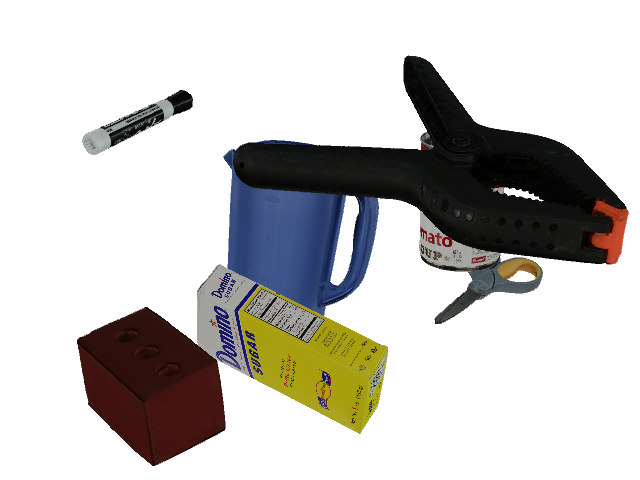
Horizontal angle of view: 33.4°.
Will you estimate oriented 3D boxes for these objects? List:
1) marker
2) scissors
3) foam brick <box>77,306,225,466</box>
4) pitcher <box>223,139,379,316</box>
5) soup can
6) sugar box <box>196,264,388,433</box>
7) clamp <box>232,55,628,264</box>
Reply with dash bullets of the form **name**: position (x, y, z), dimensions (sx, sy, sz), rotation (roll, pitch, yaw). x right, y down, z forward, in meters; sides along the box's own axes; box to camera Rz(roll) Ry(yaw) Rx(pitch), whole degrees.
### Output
- **marker**: position (-0.154, -0.104, 0.920), dimensions (0.020, 0.020, 0.120), rotation (0, 25, 41)
- **scissors**: position (0.146, 0.037, 1.063), dimensions (0.201, 0.016, 0.096), rotation (-12, 38, -44)
- **foam brick**: position (-0.101, 0.086, 0.636), dimensions (0.052, 0.051, 0.078), rotation (-25, 38, -34)
- **pitcher**: position (-0.034, 0.018, 1.184), dimensions (0.144, 0.243, 0.149), rotation (0, 19, -20)
- **soup can**: position (0.114, -0.034, 0.860), dimensions (0.068, 0.102, 0.068), rotation (-1, 22, 0)
- **sugar box**: position (-0.029, 0.098, 0.962), dimensions (0.176, 0.093, 0.048), rotation (23, 50, 15)
- **clamp**: position (0.066, -0.037, 0.587), dimensions (0.164, 0.036, 0.210), rotation (-28, 44, -30)
